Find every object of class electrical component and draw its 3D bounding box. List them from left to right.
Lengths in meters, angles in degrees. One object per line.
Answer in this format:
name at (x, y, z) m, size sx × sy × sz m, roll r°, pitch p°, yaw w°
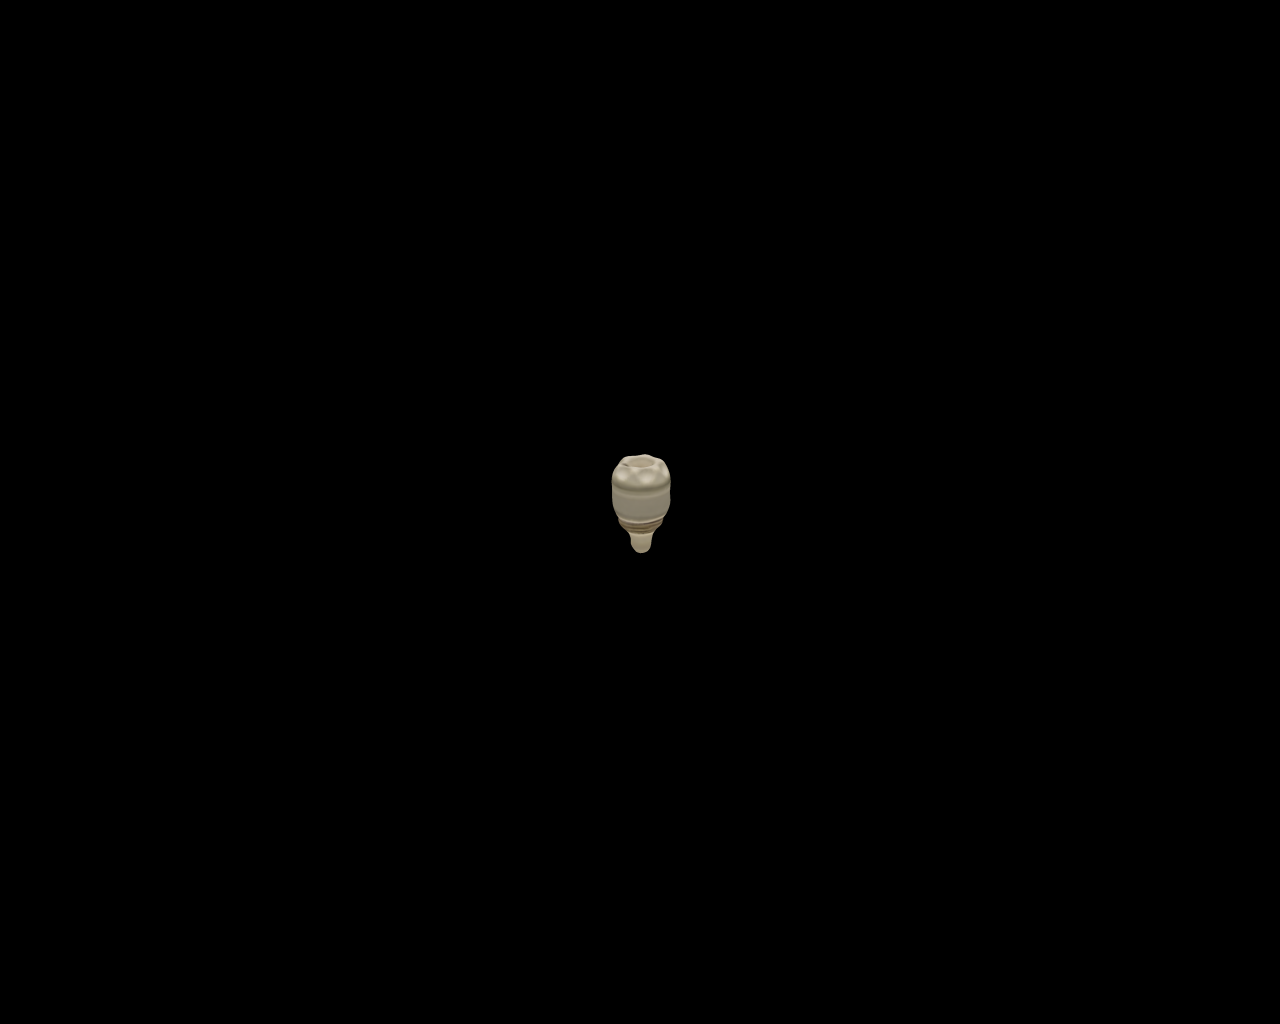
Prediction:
electrical component at (0.001, -0.003, 0.650) m, size 0.035 × 0.061 × 0.035 m, roll 0°, pitch 25°, yaw 0°
